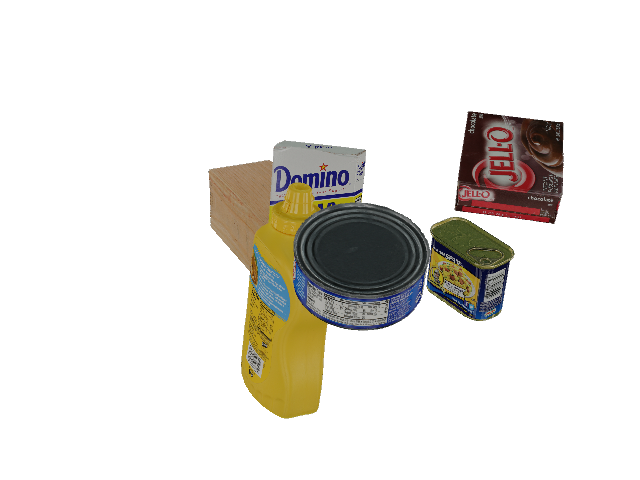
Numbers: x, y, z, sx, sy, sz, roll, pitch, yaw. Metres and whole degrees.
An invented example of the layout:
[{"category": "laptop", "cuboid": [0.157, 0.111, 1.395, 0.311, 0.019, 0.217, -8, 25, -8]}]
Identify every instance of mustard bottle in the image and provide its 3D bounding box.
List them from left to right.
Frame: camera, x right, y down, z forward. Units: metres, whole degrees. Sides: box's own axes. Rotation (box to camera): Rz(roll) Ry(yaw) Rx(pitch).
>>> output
[{"category": "mustard bottle", "cuboid": [-0.026, 0.043, 0.872, 0.058, 0.192, 0.096, -7, 30, -24]}]

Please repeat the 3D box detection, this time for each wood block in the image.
[{"category": "wood block", "cuboid": [-0.065, -0.023, 1.350, 0.090, 0.090, 0.206, -10, 26, -22]}]

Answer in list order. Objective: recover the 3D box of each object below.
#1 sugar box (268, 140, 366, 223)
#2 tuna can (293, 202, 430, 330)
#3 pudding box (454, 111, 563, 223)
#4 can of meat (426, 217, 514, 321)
[{"category": "sugar box", "cuboid": [-0.007, -0.012, 1.119, 0.093, 0.176, 0.048, 7, 15, 14]}, {"category": "tuna can", "cuboid": [0.025, 0.016, 0.676, 0.086, 0.034, 0.086, 2, 43, -2]}, {"category": "pudding box", "cuboid": [0.171, -0.067, 0.962, 0.090, 0.039, 0.113, 8, 40, 6]}, {"category": "can of meat", "cuboid": [0.172, 0.035, 1.246, 0.057, 0.084, 0.102, -22, 41, -32]}]
